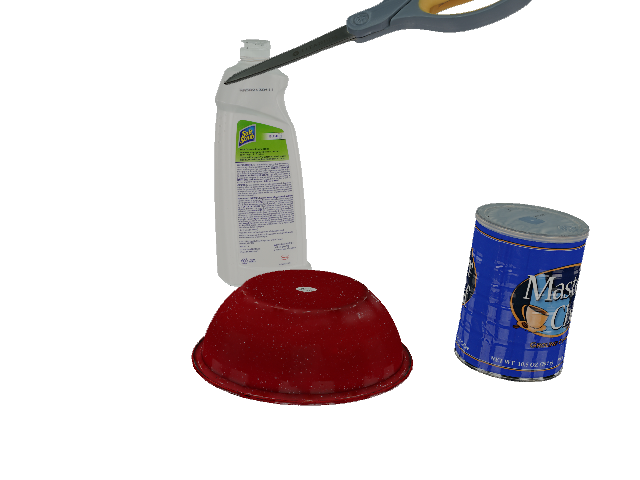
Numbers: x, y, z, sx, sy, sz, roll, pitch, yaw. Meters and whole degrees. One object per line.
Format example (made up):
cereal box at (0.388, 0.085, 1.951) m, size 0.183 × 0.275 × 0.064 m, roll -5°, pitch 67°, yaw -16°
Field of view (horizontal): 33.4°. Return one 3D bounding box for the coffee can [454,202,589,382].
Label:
coffee can at (0.185, 0.046, 0.990) m, size 0.103 × 0.140 × 0.103 m, roll 6°, pitch 17°, yaw -2°

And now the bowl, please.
bowl at (-0.012, 0.060, 0.769) m, size 0.162 × 0.055 × 0.162 m, roll 2°, pitch 16°, yaw -1°

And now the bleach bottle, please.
bleach bottle at (-0.060, -0.081, 1.111) m, size 0.102 × 0.251 × 0.068 m, roll -5°, pitch 16°, yaw -22°

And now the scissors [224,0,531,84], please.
scissors at (0.036, -0.151, 0.678) m, size 0.202 × 0.096 × 0.016 m, roll -8°, pitch -41°, yaw 21°
